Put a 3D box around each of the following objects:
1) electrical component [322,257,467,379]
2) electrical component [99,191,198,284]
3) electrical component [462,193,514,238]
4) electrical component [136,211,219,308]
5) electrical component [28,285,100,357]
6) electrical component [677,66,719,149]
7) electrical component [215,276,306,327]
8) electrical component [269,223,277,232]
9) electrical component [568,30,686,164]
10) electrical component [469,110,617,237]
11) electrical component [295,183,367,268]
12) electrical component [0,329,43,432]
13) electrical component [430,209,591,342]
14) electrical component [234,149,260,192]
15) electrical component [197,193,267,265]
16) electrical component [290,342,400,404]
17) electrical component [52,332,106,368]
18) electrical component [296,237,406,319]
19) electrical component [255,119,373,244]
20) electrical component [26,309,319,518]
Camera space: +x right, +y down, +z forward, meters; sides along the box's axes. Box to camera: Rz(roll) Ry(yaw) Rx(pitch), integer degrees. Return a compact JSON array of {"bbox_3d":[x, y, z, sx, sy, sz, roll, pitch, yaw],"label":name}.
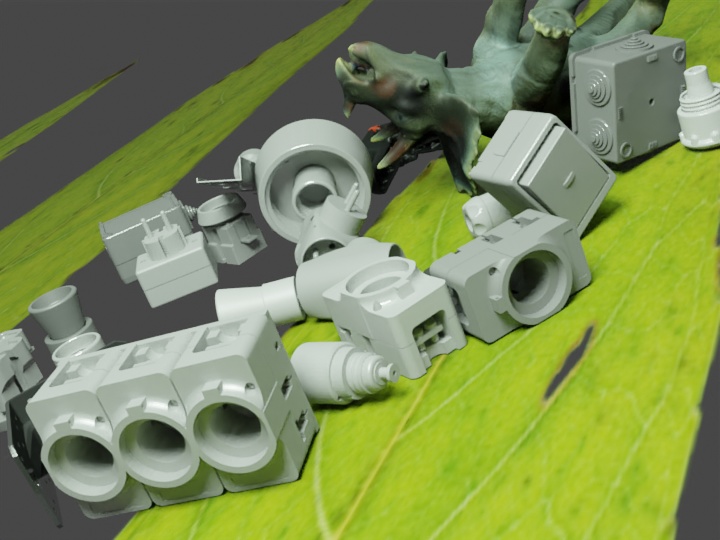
[{"bbox_3d":[0.021,0.028,0.726,0.050,0.055,0.089,-32,24,-24],"label":"electrical component"},{"bbox_3d":[-0.200,-0.032,1.060,0.096,0.061,0.062,-25,22,-9],"label":"electrical component"},{"bbox_3d":[0.114,-0.048,0.846,0.061,0.035,0.035,-21,22,-6],"label":"electrical component"},{"bbox_3d":[-0.174,-0.017,0.981,0.066,0.076,0.047,-22,22,-1],"label":"electrical component"},{"bbox_3d":[-0.256,0.048,0.935,0.045,0.055,0.045,-18,22,8],"label":"electrical component"},{"bbox_3d":[0.273,-0.130,0.853,0.048,0.062,0.048,-19,22,8],"label":"electrical component"},{"bbox_3d":[-0.075,0.029,0.835,0.065,0.044,0.044,-15,22,4],"label":"electrical component"},{"bbox_3d":[-0.043,-0.076,1.027,0.096,0.061,0.061,-11,23,6],"label":"electrical component"},{"bbox_3d":[0.220,-0.140,0.874,0.100,0.099,0.048,-22,28,-28],"label":"electrical component"},{"bbox_3d":[0.141,-0.065,0.792,0.061,0.096,0.061,-57,30,-6],"label":"electrical component"},{"bbox_3d":[-0.020,-0.036,0.894,0.079,0.043,0.077,-62,12,19],"label":"electrical component"},{"bbox_3d":[-0.287,0.092,0.859,0.058,0.057,0.078,-10,24,26],"label":"electrical component"},{"bbox_3d":[0.103,0.003,0.716,0.089,0.050,0.056,-29,23,-17],"label":"electrical component"},{"bbox_3d":[-0.117,-0.115,1.200,0.043,0.043,0.062,-19,21,7],"label":"electrical component"},{"bbox_3d":[-0.124,-0.039,1.014,0.048,0.055,0.066,-36,26,-33],"label":"electrical component"},{"bbox_3d":[-0.010,0.066,0.688,0.078,0.040,0.040,-4,28,37],"label":"electrical component"},{"bbox_3d":[-0.211,0.078,0.837,0.040,0.046,0.040,-18,22,8],"label":"electrical component"},{"bbox_3d":[0.000,0.000,0.827,0.077,0.043,0.079,-12,24,23],"label":"electrical component"},{"bbox_3d":[-0.040,-0.072,0.954,0.108,0.108,0.060,-19,28,7],"label":"electrical component"},{"bbox_3d":[-0.115,0.092,0.657,0.150,0.089,0.061,-14,23,18],"label":"electrical component"}]
